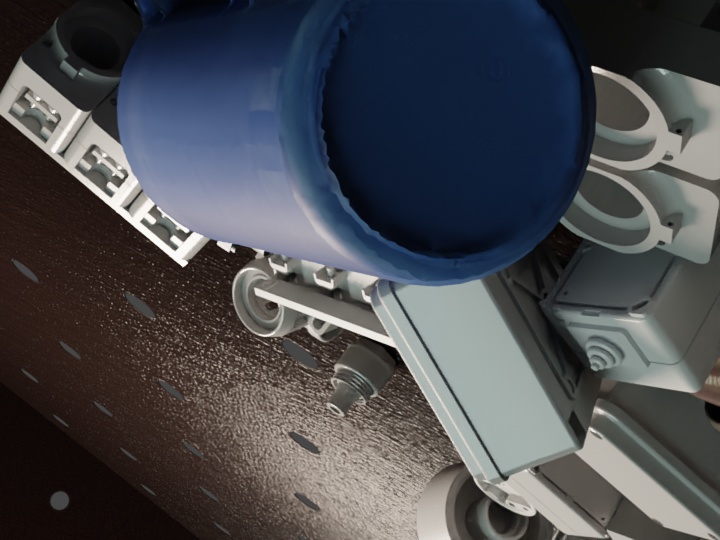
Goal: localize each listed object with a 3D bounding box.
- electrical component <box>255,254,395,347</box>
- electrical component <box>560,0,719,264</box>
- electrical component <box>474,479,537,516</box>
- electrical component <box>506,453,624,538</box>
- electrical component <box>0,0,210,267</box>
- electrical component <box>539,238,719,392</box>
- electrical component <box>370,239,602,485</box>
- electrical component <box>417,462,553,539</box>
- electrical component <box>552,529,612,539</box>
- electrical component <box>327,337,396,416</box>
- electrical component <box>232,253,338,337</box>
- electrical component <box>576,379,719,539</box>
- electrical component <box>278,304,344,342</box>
[{"bbox_3d":[0.000,0.000,0.692,0.121,0.079,0.063,18,129,38],"label":"electrical component"},{"bbox_3d":[0.147,-0.044,0.402,0.186,0.060,0.105,25,155,26],"label":"electrical component"},{"bbox_3d":[0.124,0.156,0.838,0.055,0.047,0.055,30,156,15],"label":"electrical component"},{"bbox_3d":[0.149,0.144,0.760,0.096,0.061,0.061,41,158,-11],"label":"electrical component"},{"bbox_3d":[-0.132,-0.090,0.663,0.150,0.089,0.062,41,137,-10],"label":"electrical component"},{"bbox_3d":[0.133,0.013,0.486,0.062,0.096,0.061,4,142,53],"label":"electrical component"},{"bbox_3d":[0.067,0.027,0.518,0.056,0.108,0.108,-26,99,26],"label":"electrical component"},{"bbox_3d":[0.108,0.207,0.889,0.108,0.108,0.060,38,151,-4],"label":"electrical component"},{"bbox_3d":[0.176,0.254,0.876,0.056,0.108,0.108,29,156,11],"label":"electrical component"},{"bbox_3d":[-0.003,0.089,0.873,0.043,0.062,0.043,30,156,15],"label":"electrical component"},{"bbox_3d":[-0.054,0.015,0.777,0.078,0.057,0.058,52,131,15],"label":"electrical component"},{"bbox_3d":[0.174,0.101,0.634,0.113,0.057,0.078,41,166,-9],"label":"electrical component"},{"bbox_3d":[-0.035,0.028,0.833,0.046,0.040,0.040,30,157,29],"label":"electrical component"}]
